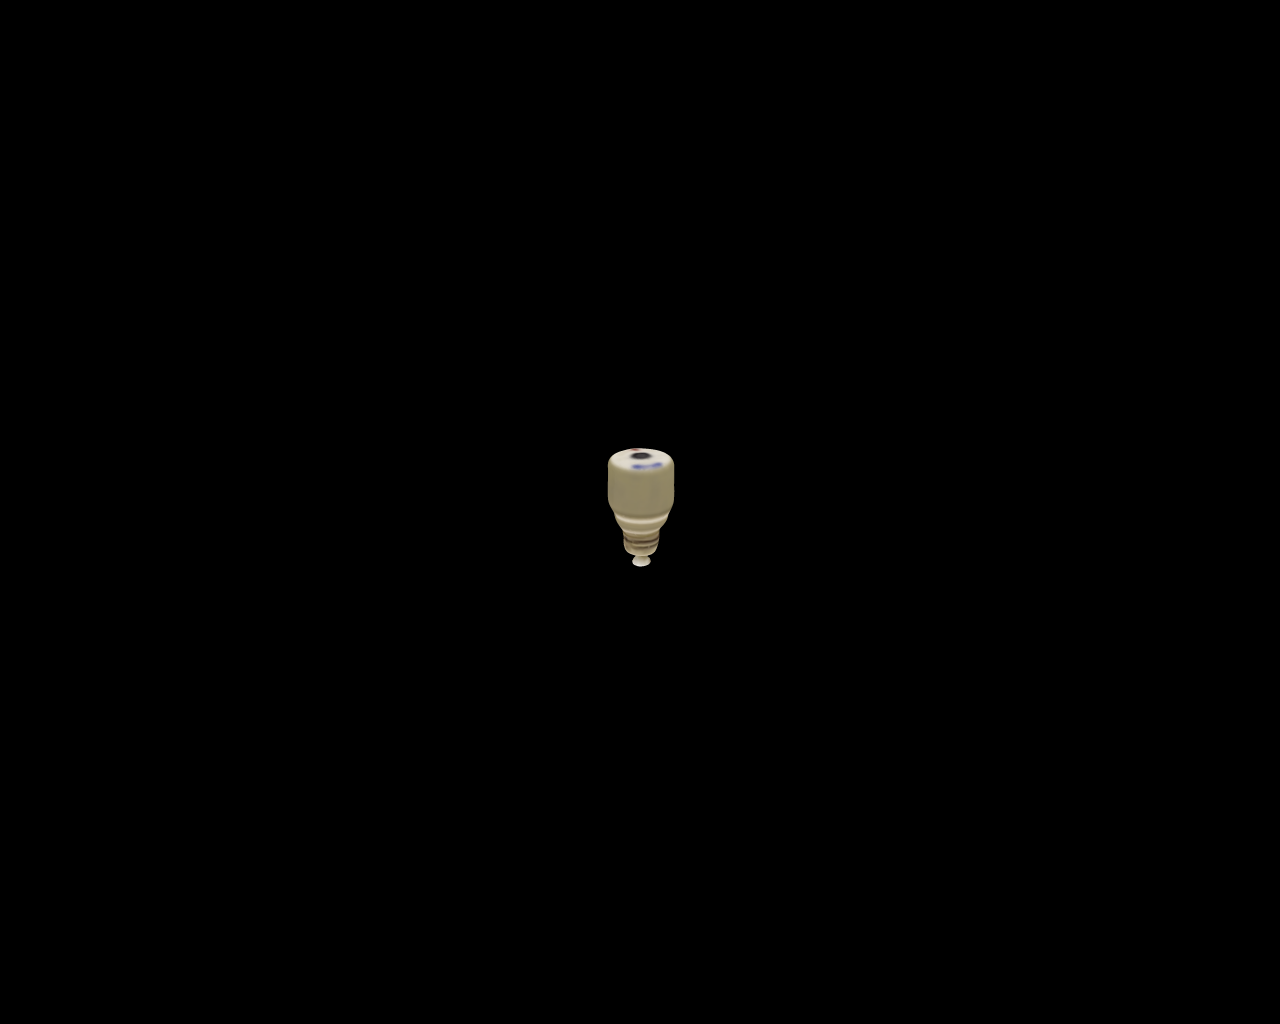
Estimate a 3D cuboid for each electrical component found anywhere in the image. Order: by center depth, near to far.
[{"bbox_3d":[0.001,-0.003,0.650,0.040,0.078,0.040,0,24,0],"label":"electrical component"}]
